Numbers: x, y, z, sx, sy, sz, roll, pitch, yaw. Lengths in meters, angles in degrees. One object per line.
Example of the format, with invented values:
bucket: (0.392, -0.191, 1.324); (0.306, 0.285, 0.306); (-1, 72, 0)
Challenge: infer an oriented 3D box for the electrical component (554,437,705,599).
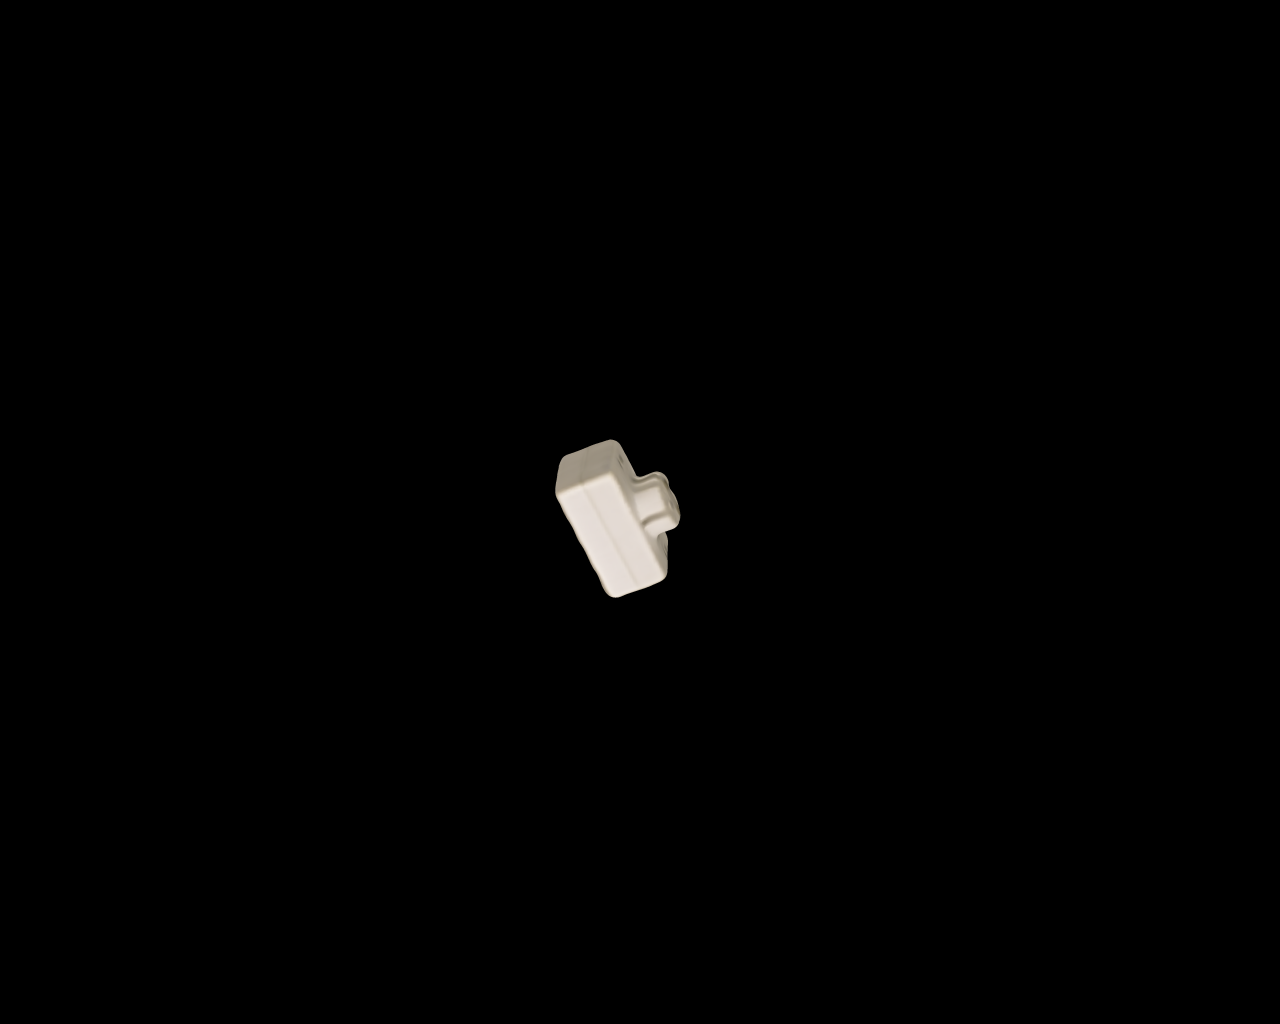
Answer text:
electrical component: (0.001, -0.003, 0.650); (0.076, 0.083, 0.047); (-21, 28, 12)
